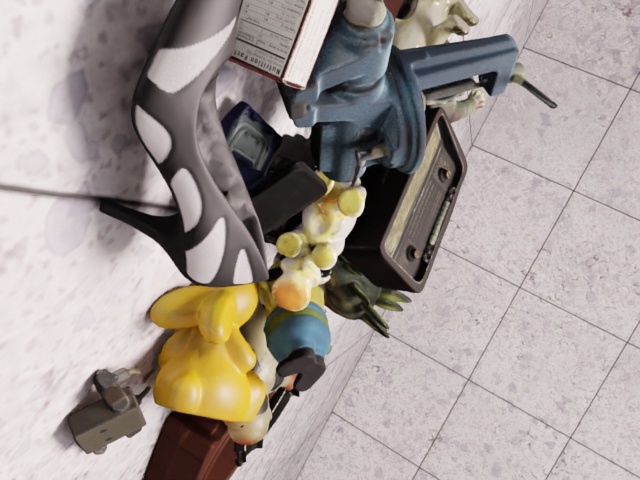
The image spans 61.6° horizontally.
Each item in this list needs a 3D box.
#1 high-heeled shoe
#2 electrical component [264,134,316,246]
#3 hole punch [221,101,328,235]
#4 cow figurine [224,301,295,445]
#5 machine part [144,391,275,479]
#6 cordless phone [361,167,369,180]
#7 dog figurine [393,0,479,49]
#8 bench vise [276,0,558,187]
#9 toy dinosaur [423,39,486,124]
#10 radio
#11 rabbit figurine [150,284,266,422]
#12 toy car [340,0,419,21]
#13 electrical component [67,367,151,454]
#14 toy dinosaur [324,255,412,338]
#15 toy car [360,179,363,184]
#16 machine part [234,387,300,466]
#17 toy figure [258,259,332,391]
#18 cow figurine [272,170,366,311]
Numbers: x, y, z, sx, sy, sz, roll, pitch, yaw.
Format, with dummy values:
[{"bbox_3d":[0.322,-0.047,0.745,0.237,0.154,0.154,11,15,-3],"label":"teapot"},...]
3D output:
[{"bbox_3d":[-0.058,-0.068,0.375,0.248,0.145,0.086,-57,-156,29],"label":"high-heeled shoe"},{"bbox_3d":[-0.032,-0.061,0.653,0.134,0.058,0.114,-58,167,-13],"label":"electrical component"},{"bbox_3d":[-0.070,-0.058,0.515,0.116,0.092,0.142,-36,170,7],"label":"hole punch"},{"bbox_3d":[-0.090,0.170,0.720,0.127,0.086,0.195,35,52,-56],"label":"cow figurine"},{"bbox_3d":[-0.159,0.295,0.815,0.200,0.087,0.201,-66,163,17],"label":"machine part"},{"bbox_3d":[0.056,-0.114,0.798,0.184,0.089,0.146,-24,159,-41],"label":"cordless phone"},{"bbox_3d":[0.101,-0.251,0.721,0.190,0.121,0.172,-49,-179,40],"label":"dog figurine"},{"bbox_3d":[0.079,-0.143,0.476,0.241,0.129,0.223,-15,143,-9],"label":"bench vise"},{"bbox_3d":[0.186,-0.198,1.033,0.192,0.131,0.404,-23,145,-48],"label":"toy dinosaur"},{"bbox_3d":[0.118,-0.050,0.715,0.131,0.073,0.229,48,60,-42],"label":"radio"},{"bbox_3d":[-0.124,0.104,0.597,0.162,0.122,0.173,61,44,-62],"label":"rabbit figurine"},{"bbox_3d":[0.044,-0.212,0.616,0.089,0.053,0.202,-7,130,-30],"label":"toy car"},{"bbox_3d":[-0.204,0.167,0.528,0.078,0.045,0.102,-25,149,-17],"label":"electrical component"},{"bbox_3d":[0.049,0.086,0.913,0.105,0.199,0.471,-56,163,-8],"label":"toy dinosaur"},{"bbox_3d":[0.077,-0.027,0.798,0.109,0.103,0.161,-41,157,28],"label":"toy car"},{"bbox_3d":[-0.078,0.260,0.784,0.139,0.039,0.084,-49,155,-34],"label":"machine part"},{"bbox_3d":[-0.028,0.095,0.665,0.180,0.089,0.082,-111,-171,-53],"label":"toy figure"},{"bbox_3d":[-0.003,-0.002,0.622,0.167,0.068,0.098,-63,175,16],"label":"cow figurine"}]
